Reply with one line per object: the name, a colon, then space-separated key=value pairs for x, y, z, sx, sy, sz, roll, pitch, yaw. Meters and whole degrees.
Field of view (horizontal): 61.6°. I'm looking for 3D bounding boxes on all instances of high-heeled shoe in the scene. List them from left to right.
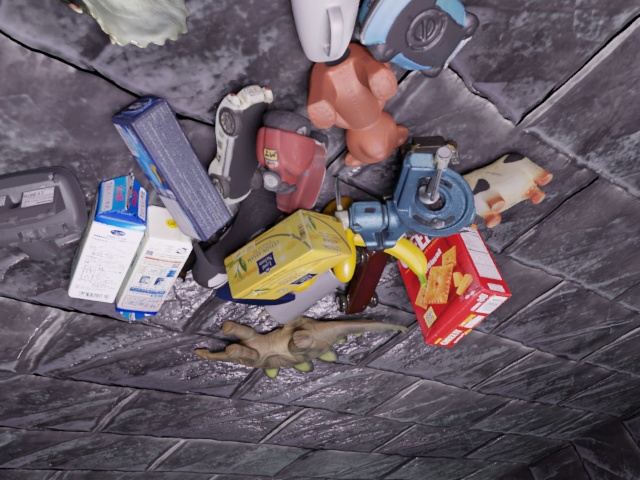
high-heeled shoe: x=-0.105 y=-0.006 z=0.886 sx=0.249 sy=0.086 sz=0.145 roll=-29 pitch=149 yaw=-7

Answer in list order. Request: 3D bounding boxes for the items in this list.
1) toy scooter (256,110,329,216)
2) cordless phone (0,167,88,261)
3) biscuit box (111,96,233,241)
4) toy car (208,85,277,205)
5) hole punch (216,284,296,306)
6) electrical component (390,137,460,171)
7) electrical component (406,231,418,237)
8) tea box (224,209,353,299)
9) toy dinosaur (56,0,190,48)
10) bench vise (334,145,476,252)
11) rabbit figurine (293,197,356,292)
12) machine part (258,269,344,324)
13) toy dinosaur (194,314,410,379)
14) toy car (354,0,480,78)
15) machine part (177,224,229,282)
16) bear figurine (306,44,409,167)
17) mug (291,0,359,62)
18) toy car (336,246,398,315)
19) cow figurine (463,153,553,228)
toy scooter: x=-0.038 y=-0.095 z=0.739 sx=0.075 sy=0.135 sz=0.184 roll=14 pitch=-178 yaw=19
cordless phone: x=-0.412 y=-0.020 z=0.806 sx=0.147 sy=0.089 sz=0.184 roll=-11 pitch=151 yaw=-5
biscuit box: x=-0.198 y=-0.094 z=0.734 sx=0.063 sy=0.059 sz=0.202 roll=-47 pitch=132 yaw=-29
toy car: x=-0.114 y=-0.130 z=0.762 sx=0.073 sy=0.056 sz=0.201 roll=-23 pitch=148 yaw=-36
hole punch: x=-0.120 y=0.086 z=0.982 sx=0.116 sy=0.092 sz=0.142 roll=-33 pitch=156 yaw=24
electrical component: x=0.171 y=-0.134 z=0.862 sx=0.102 sy=0.045 sz=0.078 roll=1 pitch=137 yaw=-11
electrical component: x=0.151 y=-0.052 z=0.939 sx=0.021 sy=0.094 sz=0.063 roll=-16 pitch=178 yaw=-4
tea box: x=-0.049 y=0.027 z=0.795 sx=0.170 sy=0.068 sz=0.098 roll=-33 pitch=154 yaw=34
toy dinosaur: x=-0.116 y=-0.329 z=0.501 sx=0.405 sy=0.131 sz=0.192 roll=-31 pitch=150 yaw=12
bench vise: x=0.130 y=-0.063 z=0.783 sx=0.224 sy=0.129 sz=0.240 roll=7 pitch=157 yaw=2
rabbit figurine: x=-0.002 y=-0.003 z=0.903 sx=0.173 sy=0.162 sz=0.121 roll=-39 pitch=125 yaw=1
machine part: x=-0.028 y=0.090 z=1.038 sx=0.243 sy=0.079 sz=0.079 roll=-39 pitch=135 yaw=24
toy dinosaur: x=-0.044 y=0.218 z=1.169 sx=0.472 sy=0.105 sz=0.198 roll=-10 pitch=148 yaw=8
toy car: x=0.107 y=-0.269 z=0.641 sx=0.161 sy=0.103 sz=0.109 roll=5 pitch=135 yaw=-42
machine part: x=-0.198 y=0.023 z=0.939 sx=0.139 sy=0.039 sz=0.084 roll=-32 pitch=146 yaw=15
bear figurine: x=0.059 y=-0.161 z=0.737 sx=0.120 sy=0.132 sz=0.195 roll=-21 pitch=134 yaw=9
mug: x=0.010 y=-0.257 z=0.630 sx=0.081 sy=0.109 sz=0.107 roll=-16 pitch=153 yaw=-9
toy car: x=0.090 y=0.075 z=1.077 sx=0.089 sy=0.053 sz=0.202 roll=-8 pitch=137 yaw=-25
cow figurine: x=0.270 y=-0.087 z=0.908 sx=0.195 sy=0.127 sz=0.085 roll=-26 pitch=142 yaw=-9
